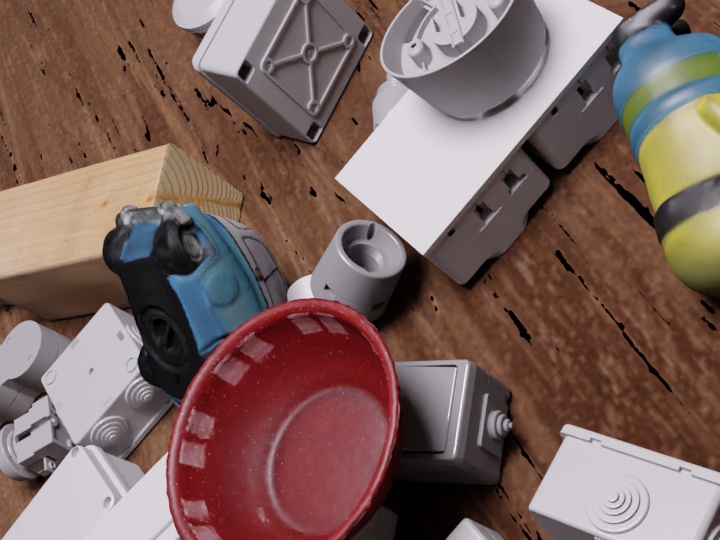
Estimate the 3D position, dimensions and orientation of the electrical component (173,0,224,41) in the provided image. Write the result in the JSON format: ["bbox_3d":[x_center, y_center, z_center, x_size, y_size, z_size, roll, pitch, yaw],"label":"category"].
[{"bbox_3d":[-0.122,-0.237,0.954,0.080,0.051,0.080,-18,56,29],"label":"electrical component"}]

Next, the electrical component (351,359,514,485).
[{"bbox_3d":[0.044,0.089,0.638,0.096,0.061,0.061,-6,63,35],"label":"electrical component"}]

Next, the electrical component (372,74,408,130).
[{"bbox_3d":[0.030,-0.119,0.777,0.043,0.043,0.062,-22,53,26],"label":"electrical component"}]

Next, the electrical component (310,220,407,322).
[{"bbox_3d":[0.000,0.000,0.714,0.047,0.055,0.055,117,147,-45],"label":"electrical component"}]

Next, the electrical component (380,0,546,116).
[{"bbox_3d":[0.064,-0.146,0.667,0.099,0.064,0.099,-18,56,29],"label":"electrical component"}]

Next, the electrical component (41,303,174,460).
[{"bbox_3d":[-0.191,0.085,0.829,0.099,0.048,0.099,-49,47,5],"label":"electrical component"}]

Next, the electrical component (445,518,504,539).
[{"bbox_3d":[0.049,0.172,0.578,0.065,0.077,0.047,-49,47,5],"label":"electrical component"}]

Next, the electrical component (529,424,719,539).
[{"bbox_3d":[0.139,0.127,0.520,0.100,0.099,0.048,14,62,41],"label":"electrical component"}]

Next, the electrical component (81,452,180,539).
[{"bbox_3d":[-0.119,0.178,0.702,0.113,0.078,0.057,-45,44,8],"label":"electrical component"}]

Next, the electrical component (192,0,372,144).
[{"bbox_3d":[-0.058,-0.171,0.829,0.056,0.109,0.108,20,79,40],"label":"electrical component"}]

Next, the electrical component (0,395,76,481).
[{"bbox_3d":[-0.256,0.137,0.853,0.055,0.048,0.066,-30,50,12],"label":"electrical component"}]

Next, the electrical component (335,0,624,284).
[{"bbox_3d":[0.087,-0.094,0.708,0.186,0.060,0.105,-50,47,4],"label":"electrical component"}]

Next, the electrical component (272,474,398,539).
[{"bbox_3d":[-0.025,0.179,0.641,0.062,0.061,0.096,5,69,39],"label":"electrical component"}]

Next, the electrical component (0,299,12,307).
[{"bbox_3d":[-0.334,0.002,0.988,0.066,0.048,0.055,-11,67,34],"label":"electrical component"}]

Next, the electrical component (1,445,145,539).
[{"bbox_3d":[-0.200,0.192,0.771,0.113,0.057,0.078,-52,47,2],"label":"electrical component"}]

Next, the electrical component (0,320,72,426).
[{"bbox_3d":[-0.315,0.091,0.903,0.138,0.074,0.052,-37,49,16],"label":"electrical component"}]
